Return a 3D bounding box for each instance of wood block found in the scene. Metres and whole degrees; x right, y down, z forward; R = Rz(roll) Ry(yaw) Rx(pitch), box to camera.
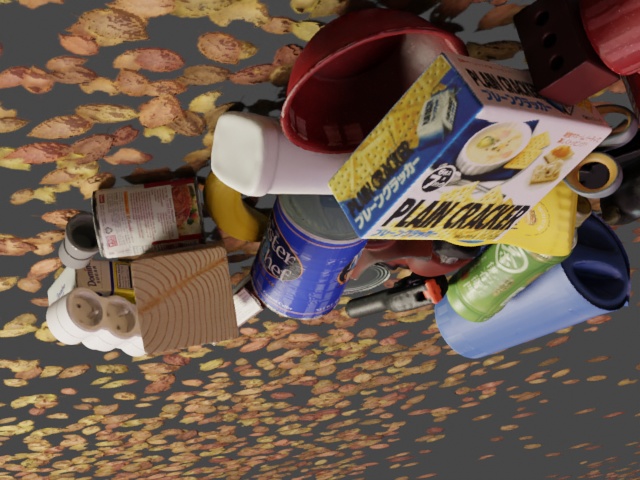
[{"bbox_3d":[-0.134,0.052,1.085,0.090,0.090,0.206,-9,-177,-5],"label":"wood block"}]

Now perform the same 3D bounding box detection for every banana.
[{"bbox_3d":[-0.081,-0.037,1.078,0.069,0.037,0.198,-10,156,-3],"label":"banana"}]

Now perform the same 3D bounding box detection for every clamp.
[{"bbox_3d":[0.262,-0.086,1.118,0.164,0.036,0.210,8,155,-17],"label":"clamp"},{"bbox_3d":[0.113,0.059,1.294,0.120,0.039,0.172,-32,-170,-25],"label":"clamp"}]

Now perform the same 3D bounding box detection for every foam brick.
[{"bbox_3d":[0.203,-0.159,0.883,0.051,0.078,0.053,11,147,-43],"label":"foam brick"}]

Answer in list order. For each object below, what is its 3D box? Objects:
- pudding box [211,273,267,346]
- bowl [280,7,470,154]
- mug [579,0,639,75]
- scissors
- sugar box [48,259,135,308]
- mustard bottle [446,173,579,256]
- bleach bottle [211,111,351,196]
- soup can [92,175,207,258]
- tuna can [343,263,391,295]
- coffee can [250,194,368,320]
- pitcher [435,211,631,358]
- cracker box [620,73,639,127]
[{"bbox_3d":[-0.083,0.067,1.248,0.114,0.039,0.089,-41,-176,44],"label":"pudding box"},{"bbox_3d":[0.037,-0.138,0.869,0.162,0.055,0.162,-17,154,-9],"label":"bowl"},{"bbox_3d":[0.266,-0.172,0.845,0.082,0.117,0.093,-25,-176,38],"label":"mug"},{"bbox_3d":[0.210,-0.070,1.016,0.202,0.096,0.016,-18,153,39],"label":"scissors"},{"bbox_3d":[-0.213,0.063,1.229,0.175,0.048,0.093,3,152,-32],"label":"sugar box"},{"bbox_3d":[0.167,-0.039,1.106,0.192,0.058,0.096,6,120,16],"label":"mustard bottle"},{"bbox_3d":[0.032,-0.071,0.987,0.250,0.068,0.103,3,-166,-32],"label":"bleach bottle"},{"bbox_3d":[-0.165,-0.022,1.035,0.102,0.068,0.068,-9,156,-6],"label":"soup can"},{"bbox_3d":[0.040,0.034,1.290,0.086,0.034,0.086,-9,156,-4],"label":"tuna can"},{"bbox_3d":[-0.007,0.001,1.084,0.102,0.103,0.140,-2,144,-20],"label":"coffee can"},{"bbox_3d":[0.252,0.058,1.345,0.144,0.149,0.243,-10,164,-42],"label":"pitcher"},{"bbox_3d":[0.392,-0.125,0.937,0.214,0.164,0.072,-16,154,9],"label":"cracker box"}]
